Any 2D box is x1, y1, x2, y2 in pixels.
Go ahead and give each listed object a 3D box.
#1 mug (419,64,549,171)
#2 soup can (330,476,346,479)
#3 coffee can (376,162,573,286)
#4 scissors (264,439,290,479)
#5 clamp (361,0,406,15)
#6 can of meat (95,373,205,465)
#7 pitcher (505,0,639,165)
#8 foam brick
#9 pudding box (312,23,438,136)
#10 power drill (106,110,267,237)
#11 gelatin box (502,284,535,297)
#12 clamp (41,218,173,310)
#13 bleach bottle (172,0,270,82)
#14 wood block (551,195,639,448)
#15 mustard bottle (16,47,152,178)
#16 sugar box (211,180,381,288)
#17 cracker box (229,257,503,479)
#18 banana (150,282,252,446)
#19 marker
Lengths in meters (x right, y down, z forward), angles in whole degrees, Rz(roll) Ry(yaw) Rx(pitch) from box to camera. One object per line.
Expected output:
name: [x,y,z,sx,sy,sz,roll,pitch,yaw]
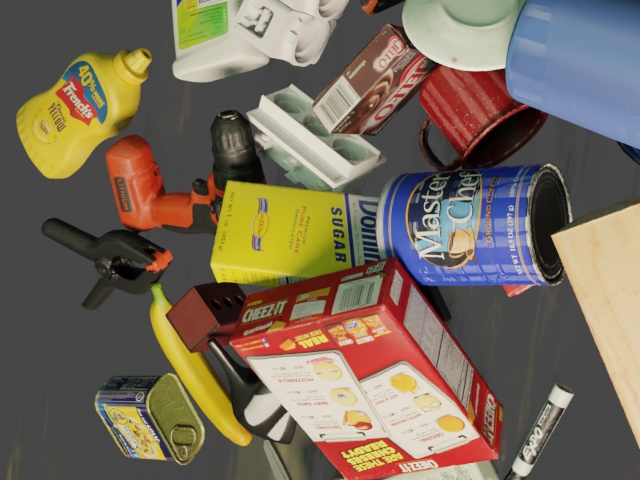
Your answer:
mug: [0.135,-0.112,0.955,0.117,0.093,0.081,-46,66,29]
soup can: [0.019,0.289,1.059,0.069,0.068,0.102,-22,76,30]
coffee can: [0.133,-0.011,0.917,0.141,0.102,0.103,-2,93,33]
scissors: [-0.027,0.317,1.123,0.096,0.016,0.202,-46,71,24]
clamp: [0.106,-0.287,0.962,0.036,0.164,0.210,-90,24,-47]
can of meat: [-0.187,0.195,1.171,0.084,0.057,0.102,-5,122,34]
pitcher: [0.274,-0.118,0.833,0.243,0.144,0.149,23,104,24]
foam brick: [-0.112,0.080,1.122,0.051,0.078,0.053,-44,73,24]
pudding box: [0.057,-0.147,0.997,0.114,0.089,0.039,-43,71,27]
power drill: [-0.134,-0.058,1.105,0.188,0.057,0.184,15,126,33]
gelatin box: [0.183,-0.004,0.966,0.073,0.030,0.089,-34,76,29]
clamp: [-0.230,0.034,1.188,0.172,0.039,0.120,8,133,35]
bleach bottle: [-0.117,-0.298,1.107,0.103,0.068,0.251,-10,86,30]
wood block: [0.277,0.069,0.864,0.090,0.090,0.206,-23,89,30]
mustard bottle: [-0.258,-0.156,1.203,0.192,0.058,0.096,-34,75,28]
sugar box: [-0.007,0.001,0.995,0.176,0.048,0.093,5,66,7]
cracker box: [0.047,0.123,0.970,0.164,0.072,0.213,-17,126,31]
banana: [-0.135,0.140,1.150,0.037,0.069,0.198,-32,81,-9]
marker: [0.197,0.186,0.977,0.020,0.020,0.121,32,109,25]
